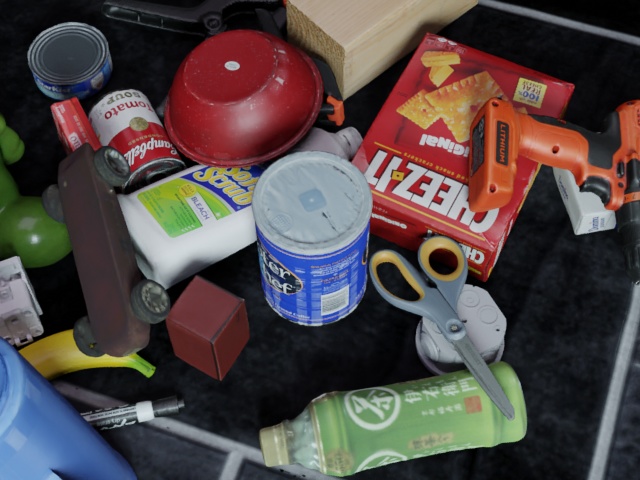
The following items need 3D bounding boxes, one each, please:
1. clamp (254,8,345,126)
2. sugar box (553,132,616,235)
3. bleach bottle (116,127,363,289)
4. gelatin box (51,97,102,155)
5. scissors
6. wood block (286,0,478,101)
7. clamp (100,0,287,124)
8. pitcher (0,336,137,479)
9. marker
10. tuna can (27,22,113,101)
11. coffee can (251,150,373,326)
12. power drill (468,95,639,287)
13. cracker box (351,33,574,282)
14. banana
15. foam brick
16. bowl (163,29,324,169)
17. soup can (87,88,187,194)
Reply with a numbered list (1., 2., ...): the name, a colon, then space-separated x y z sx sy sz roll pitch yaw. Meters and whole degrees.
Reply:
1. clamp: -0.039 -0.174 1.089 0.172 0.039 0.120 26 71 19
2. sugar box: 0.325 -0.066 1.050 0.176 0.048 0.093 -10 61 -1
3. bleach bottle: -0.072 -0.050 1.037 0.250 0.068 0.103 -29 59 -19
4. gelatin box: -0.231 -0.084 1.043 0.030 0.089 0.073 -23 62 -14
5. scissors: 0.126 0.064 0.925 0.096 0.016 0.202 -35 56 -20
6. wood block: 0.070 -0.253 1.139 0.205 0.090 0.091 -38 66 -20
7. clamp: -0.124 -0.230 1.155 0.209 0.036 0.165 -29 72 -16
8. pitcher: -0.222 0.172 0.798 0.149 0.243 0.145 -10 56 4
9. marker: -0.179 0.156 0.940 0.121 0.020 0.020 -11 60 -6
10. tuna can: -0.265 -0.189 1.138 0.086 0.034 0.086 0 59 0
11. coffee can: -0.006 0.001 0.959 0.103 0.140 0.103 0 59 0
12. power drill: 0.231 -0.051 0.972 0.187 0.057 0.184 8 65 -10
13. cracker box: 0.133 -0.089 1.050 0.164 0.072 0.213 24 63 13
14. banana: -0.250 0.124 0.949 0.197 0.037 0.070 -23 60 -12
15. foam brick: -0.099 0.078 0.951 0.051 0.078 0.053 26 61 16
16. bowl: -0.080 -0.149 1.027 0.162 0.055 0.162 -5 58 9
17. soup can: -0.182 -0.093 1.060 0.068 0.068 0.102 -24 61 -13
